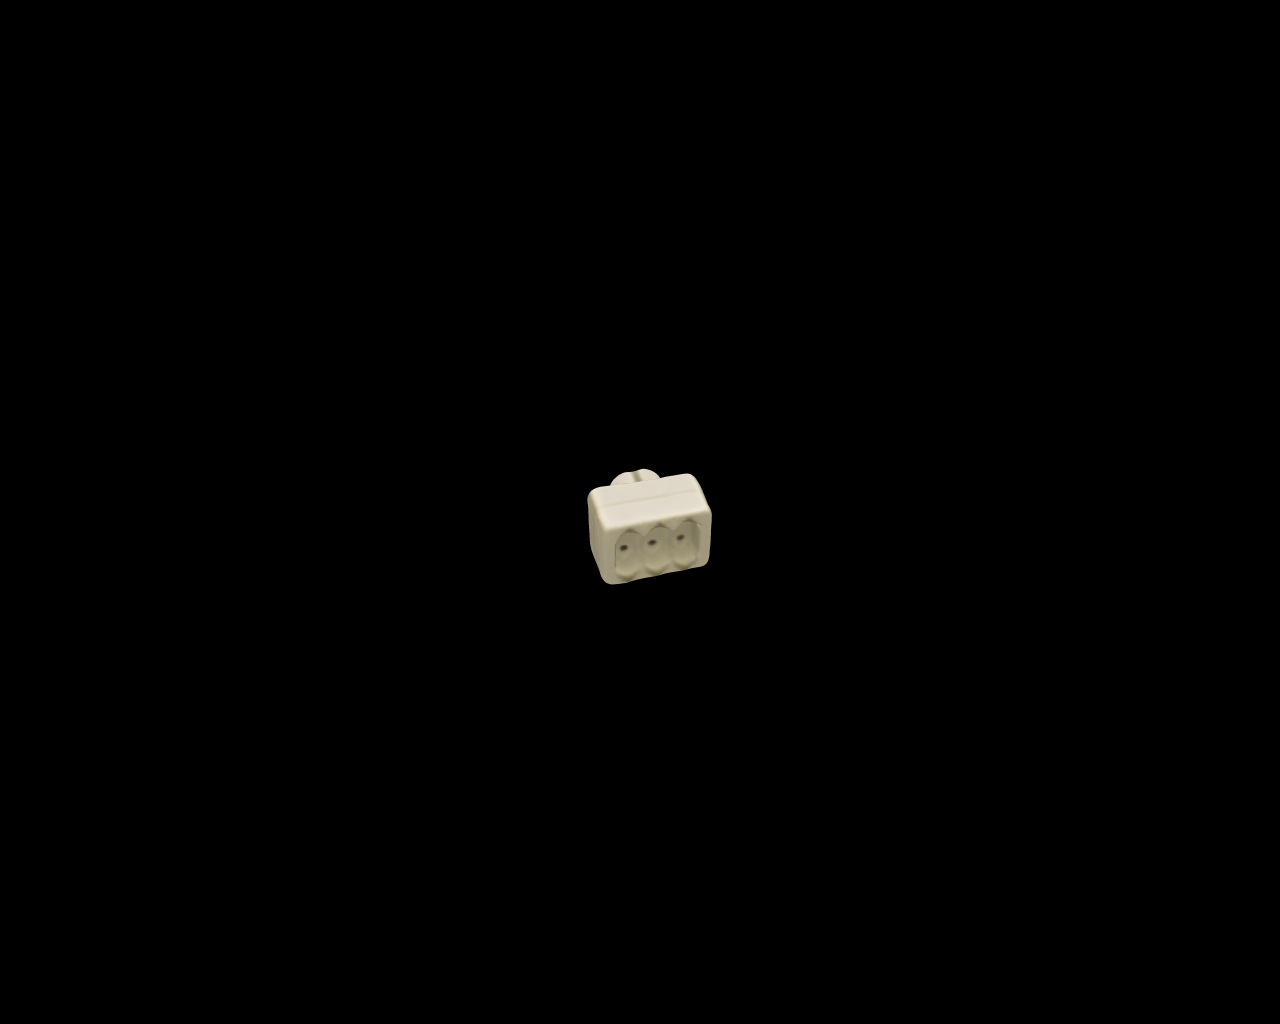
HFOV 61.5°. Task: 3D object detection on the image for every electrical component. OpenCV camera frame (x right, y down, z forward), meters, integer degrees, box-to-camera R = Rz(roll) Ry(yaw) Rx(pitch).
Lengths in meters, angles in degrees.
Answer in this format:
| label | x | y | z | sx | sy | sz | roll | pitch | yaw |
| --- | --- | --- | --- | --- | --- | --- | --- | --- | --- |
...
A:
| label | x | y | z | sx | sy | sz | roll | pitch | yaw |
| --- | --- | --- | --- | --- | --- | --- | --- | --- | --- |
| electrical component | 0.001 | -0.003 | 0.650 | 0.066 | 0.047 | 0.077 | -10 | 43 | -11 |
